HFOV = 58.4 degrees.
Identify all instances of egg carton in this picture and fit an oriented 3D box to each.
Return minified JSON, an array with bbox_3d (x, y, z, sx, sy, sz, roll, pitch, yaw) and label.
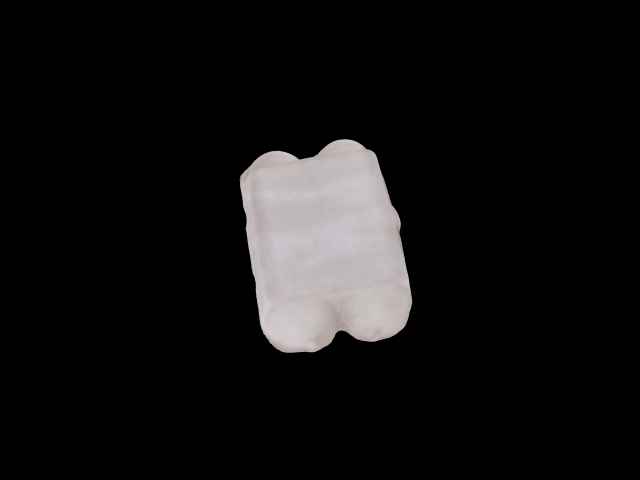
[{"bbox_3d":[0.004,0.001,0.400,0.107,0.069,0.150,-11,66,-5],"label":"egg carton"}]
